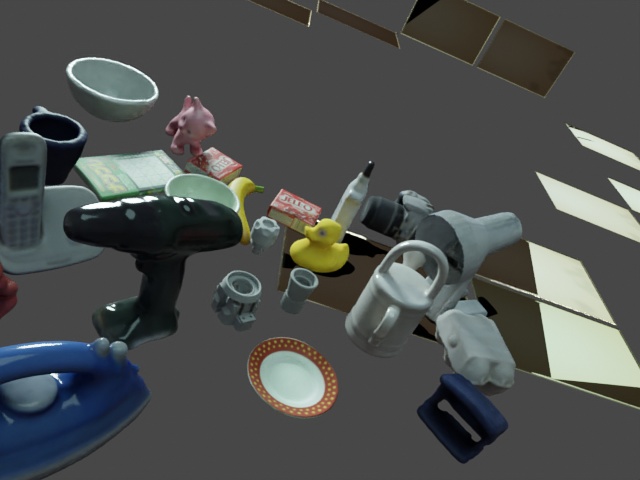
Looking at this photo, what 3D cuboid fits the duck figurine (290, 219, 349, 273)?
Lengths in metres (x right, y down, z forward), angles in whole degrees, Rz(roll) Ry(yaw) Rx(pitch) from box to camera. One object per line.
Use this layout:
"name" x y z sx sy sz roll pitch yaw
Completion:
"duck figurine" 0.009 0.004 0.987 0.105 0.086 0.077 9 37 -26

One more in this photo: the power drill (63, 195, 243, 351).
"power drill" -0.203 0.033 0.684 0.230 0.208 0.075 -17 52 -47

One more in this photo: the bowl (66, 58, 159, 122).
"bowl" -0.398 -0.274 1.090 0.168 0.074 0.167 19 34 -13

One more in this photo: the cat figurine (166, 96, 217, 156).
"cat figurine" -0.242 -0.225 1.094 0.067 0.117 0.127 3 40 -32

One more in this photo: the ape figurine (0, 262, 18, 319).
"ape figurine" -0.376 0.056 0.637 0.078 0.092 0.076 -15 52 -46

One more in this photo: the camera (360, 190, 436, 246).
"camera" 0.158 -0.054 1.158 0.137 0.100 0.143 22 33 -9

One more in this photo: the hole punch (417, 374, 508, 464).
"hole punch" 0.208 0.236 0.804 0.101 0.091 0.108 -13 50 -45

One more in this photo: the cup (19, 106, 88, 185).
"cup" -0.416 -0.140 0.876 0.092 0.095 0.117 -12 50 -44

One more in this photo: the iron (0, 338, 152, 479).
"iron" -0.270 0.143 0.547 0.259 0.141 0.118 -8 46 -41

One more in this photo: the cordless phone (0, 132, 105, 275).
"cordless phone" -0.341 -0.052 0.724 0.094 0.185 0.148 44 37 24

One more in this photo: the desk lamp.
"desk lamp" 0.241 0.041 0.982 0.204 0.213 0.117 -3 43 -38

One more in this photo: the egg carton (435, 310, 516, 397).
"egg carton" 0.247 0.180 0.929 0.107 0.069 0.150 13 36 -21

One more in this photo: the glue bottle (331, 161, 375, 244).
"glue bottle" 0.058 -0.071 1.044 0.037 0.173 0.078 24 33 -4

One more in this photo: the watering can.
"watering can" 0.121 0.075 0.869 0.101 0.194 0.172 17 34 -15
